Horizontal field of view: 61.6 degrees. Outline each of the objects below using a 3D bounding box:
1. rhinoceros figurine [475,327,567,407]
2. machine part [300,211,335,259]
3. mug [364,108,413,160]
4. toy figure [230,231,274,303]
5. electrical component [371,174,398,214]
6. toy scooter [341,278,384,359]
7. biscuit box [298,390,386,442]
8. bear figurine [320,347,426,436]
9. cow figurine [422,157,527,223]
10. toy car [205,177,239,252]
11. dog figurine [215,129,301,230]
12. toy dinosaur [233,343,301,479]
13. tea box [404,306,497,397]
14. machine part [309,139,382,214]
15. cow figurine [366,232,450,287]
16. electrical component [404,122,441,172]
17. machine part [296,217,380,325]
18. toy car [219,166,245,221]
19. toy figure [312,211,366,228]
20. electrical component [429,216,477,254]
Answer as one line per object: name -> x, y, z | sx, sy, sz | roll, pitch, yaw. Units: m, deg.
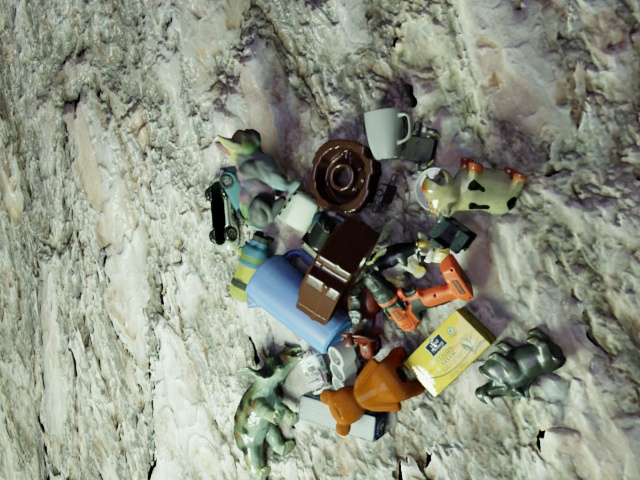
rhinoceros figurine -> 0.384, 0.253, 1.053 | 0.190, 0.073, 0.112 | -39, 83, 23
machine part -> -0.003, -0.004, 1.234 | 0.084, 0.039, 0.138 | 46, 144, 18
mug -> 0.154, -0.231, 1.172 | 0.110, 0.081, 0.107 | 0, 100, 34
toy figure -> -0.175, 0.069, 1.356 | 0.082, 0.089, 0.180 | 32, 110, 44
electrical component -> 0.143, -0.102, 1.184 | 0.021, 0.063, 0.094 | 27, 103, 27
toy scooter -> 0.091, 0.174, 1.180 | 0.075, 0.135, 0.183 | -3, 88, 32
biscuit box -> 0.051, 0.407, 1.249 | 0.203, 0.059, 0.062 | 8, 93, 30
bear figurine -> 0.110, 0.334, 1.172 | 0.196, 0.132, 0.120 | -39, 73, 25
cow figurine -> 0.290, -0.092, 1.048 | 0.195, 0.085, 0.127 | 8, 105, -12
toy car -> -0.257, -0.068, 1.422 | 0.074, 0.056, 0.201 | -9, 85, 36
dog figurine -> -0.169, -0.152, 1.259 | 0.219, 0.108, 0.191 | 37, 80, -8
toy dinosaur -> -0.156, 0.449, 1.344 | 0.192, 0.131, 0.404 | 34, 112, 38
tea box -> 0.270, 0.231, 1.116 | 0.098, 0.068, 0.169 | 45, 112, 21
machine part -> 0.058, -0.145, 1.238 | 0.180, 0.056, 0.179 | 0, 90, 31
cow figurine -> 0.185, 0.033, 1.136 | 0.167, 0.098, 0.068 | -29, 35, 27
electrical component -> 0.220, -0.197, 1.149 | 0.078, 0.045, 0.102 | 22, 102, 26
machine part -> 0.036, 0.064, 1.146 | 0.087, 0.201, 0.200 | 30, 141, 7
toy car -> -0.179, -0.125, 1.351 | 0.103, 0.109, 0.161 | -29, 85, 8
toy figure -> 0.056, -0.031, 1.240 | 0.155, 0.064, 0.058 | 14, 62, 25
electrical component -> 0.263, -0.011, 1.086 | 0.075, 0.119, 0.047 | 40, 110, 26
